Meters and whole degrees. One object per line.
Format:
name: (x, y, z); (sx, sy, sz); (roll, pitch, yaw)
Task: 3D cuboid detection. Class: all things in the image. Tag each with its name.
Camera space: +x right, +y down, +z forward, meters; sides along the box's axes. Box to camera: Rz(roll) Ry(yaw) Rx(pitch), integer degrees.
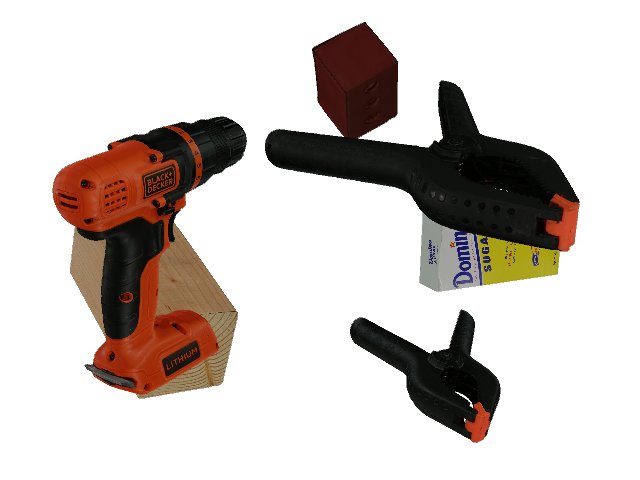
sugar box: (0.203, 0.003, 1.258); (0.175, 0.093, 0.048); (-8, 18, -28)
clamp: (0.113, 0.110, 0.932); (0.120, 0.039, 0.172); (-13, 35, -22)
wood block: (-0.169, 0.049, 1.048); (0.090, 0.091, 0.206); (-5, 35, -31)
power drill: (-0.119, 0.007, 0.809); (0.057, 0.188, 0.184); (14, 26, 34)
clamp: (0.073, -0.046, 0.676); (0.164, 0.036, 0.210); (-17, 34, -24)
foam brick: (0.030, -0.131, 0.886); (0.053, 0.051, 0.078); (-30, -25, -11)
